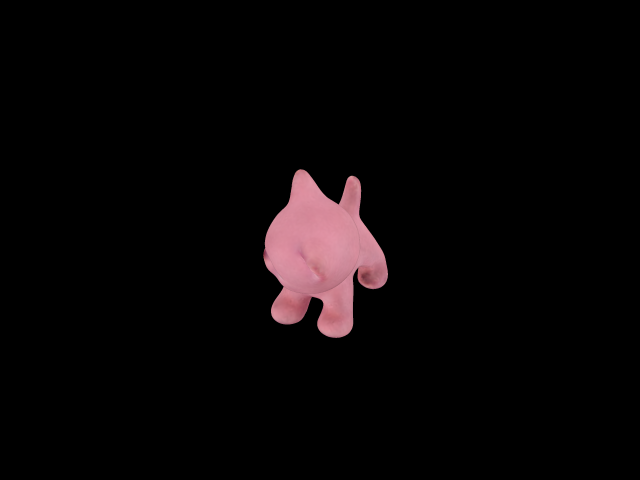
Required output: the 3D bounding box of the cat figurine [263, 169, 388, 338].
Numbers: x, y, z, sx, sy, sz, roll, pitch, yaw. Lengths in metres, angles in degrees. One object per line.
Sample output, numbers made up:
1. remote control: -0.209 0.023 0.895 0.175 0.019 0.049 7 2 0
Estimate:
1. cat figurine: 0.004 0.001 0.400 0.067 0.118 0.128 14 36 20
